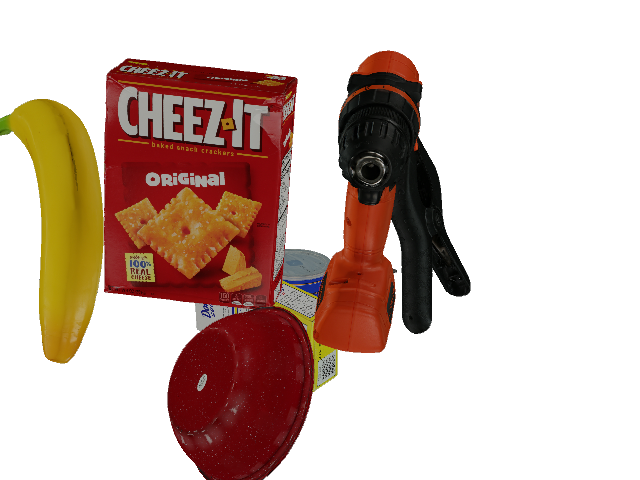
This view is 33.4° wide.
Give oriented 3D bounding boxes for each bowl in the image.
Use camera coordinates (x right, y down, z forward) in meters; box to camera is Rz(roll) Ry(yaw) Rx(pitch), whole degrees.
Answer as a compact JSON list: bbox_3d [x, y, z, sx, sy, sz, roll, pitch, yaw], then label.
[{"bbox_3d":[-0.079,0.124,0.894,0.055,0.162,0.162,25,-16,-38],"label":"bowl"}]

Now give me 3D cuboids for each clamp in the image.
[{"bbox_3d":[0.084,-0.007,0.918,0.039,0.171,0.120,-13,17,25],"label":"clamp"}]

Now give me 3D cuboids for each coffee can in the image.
[{"bbox_3d":[-0.038,0.094,1.452,0.103,0.140,0.103,2,20,-1],"label":"coffee can"}]

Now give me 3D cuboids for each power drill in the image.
[{"bbox_3d":[0.033,-0.020,0.726,0.057,0.188,0.184,10,27,4],"label":"power drill"}]

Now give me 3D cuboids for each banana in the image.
[{"bbox_3d":[-0.157,-0.023,0.641,0.037,0.198,0.070,9,-46,-35],"label":"banana"}]

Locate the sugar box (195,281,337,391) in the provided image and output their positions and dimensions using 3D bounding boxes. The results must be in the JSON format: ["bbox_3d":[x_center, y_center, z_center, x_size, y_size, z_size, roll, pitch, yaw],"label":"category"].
[{"bbox_3d":[-0.060,0.083,1.138,0.176,0.093,0.048,26,39,36],"label":"sugar box"}]

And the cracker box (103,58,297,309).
[{"bbox_3d":[-0.113,-0.049,0.985,0.164,0.214,0.072,7,22,5],"label":"cracker box"}]
